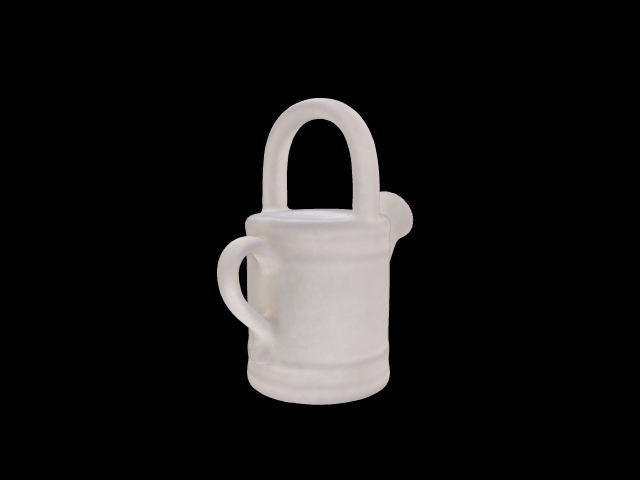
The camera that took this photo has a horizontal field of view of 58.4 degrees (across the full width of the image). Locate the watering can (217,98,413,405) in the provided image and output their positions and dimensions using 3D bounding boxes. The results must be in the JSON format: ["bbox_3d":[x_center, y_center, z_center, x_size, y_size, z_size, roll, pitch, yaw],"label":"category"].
[{"bbox_3d":[0.002,0.001,0.401,0.100,0.194,0.173,3,8,20],"label":"watering can"}]
